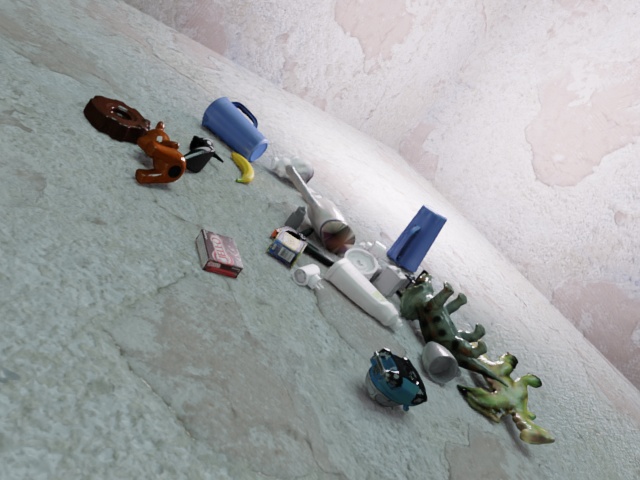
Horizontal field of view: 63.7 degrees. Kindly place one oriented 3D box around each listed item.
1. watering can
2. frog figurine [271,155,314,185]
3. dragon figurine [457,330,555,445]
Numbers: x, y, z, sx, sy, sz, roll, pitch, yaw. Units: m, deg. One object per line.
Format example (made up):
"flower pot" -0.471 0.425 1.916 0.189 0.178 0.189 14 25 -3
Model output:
"watering can" 0.005 -0.084 1.663 0.341 0.104 0.229 48 8 -41
"frog figurine" -0.105 -0.276 1.953 0.157 0.121 0.141 40 36 -25
"dragon figurine" 0.480 0.407 1.441 0.243 0.120 0.416 2 30 -44
